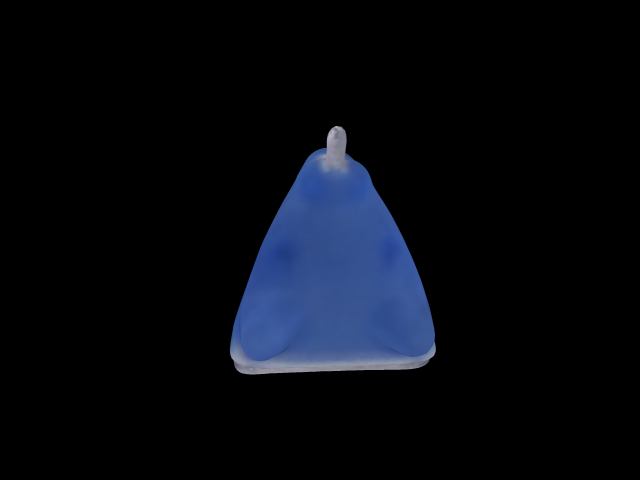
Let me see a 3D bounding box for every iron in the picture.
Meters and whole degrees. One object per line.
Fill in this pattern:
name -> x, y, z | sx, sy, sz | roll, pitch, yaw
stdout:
iron -> 0.004, 0.001, 0.400 | 0.118, 0.141, 0.258 | 0, 7, -3
